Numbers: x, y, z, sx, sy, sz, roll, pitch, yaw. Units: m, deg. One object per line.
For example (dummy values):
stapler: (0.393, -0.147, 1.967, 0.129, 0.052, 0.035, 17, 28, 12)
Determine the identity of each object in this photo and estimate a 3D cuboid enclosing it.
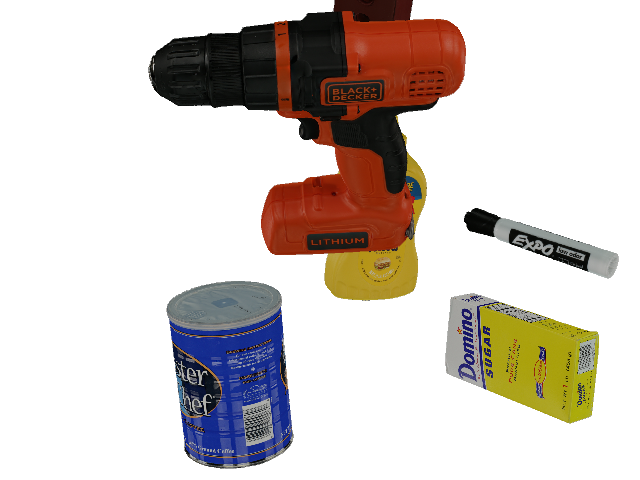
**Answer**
mustard bottle: (0.059, -0.036, 1.088, 0.096, 0.192, 0.058, -2, 22, -17)
marker: (0.159, 0.000, 0.783, 0.121, 0.020, 0.020, 21, 12, 34)
power drill: (-0.006, -0.063, 0.677, 0.184, 0.057, 0.188, -2, -33, 0)
foam brick: (0.043, -0.189, 0.855, 0.053, 0.078, 0.051, 20, 48, 14)
coffee can: (-0.080, 0.120, 0.969, 0.103, 0.140, 0.103, -4, 18, 1)
sugar box: (0.212, 0.122, 1.145, 0.048, 0.093, 0.177, -8, 16, -41)
